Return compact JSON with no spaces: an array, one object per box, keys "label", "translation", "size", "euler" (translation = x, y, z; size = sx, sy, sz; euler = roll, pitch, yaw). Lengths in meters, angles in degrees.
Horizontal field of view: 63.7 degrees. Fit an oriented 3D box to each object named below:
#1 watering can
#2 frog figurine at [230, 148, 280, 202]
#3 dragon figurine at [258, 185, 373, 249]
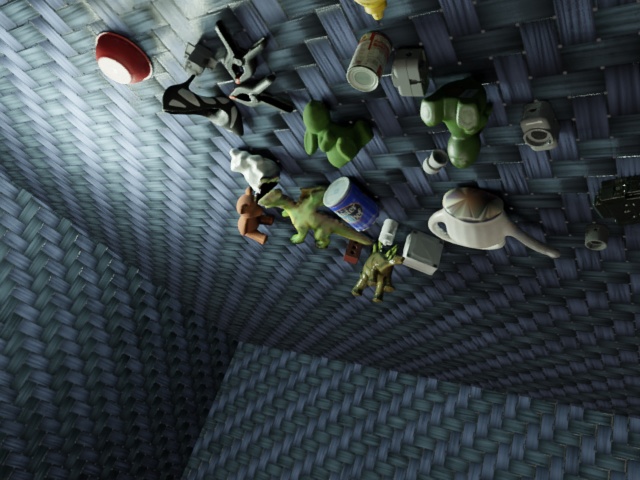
[{"label":"watering can","translation":[0.455,-0.039,1.366],"size":[0.348,0.106,0.220],"euler":[9,151,26]},{"label":"frog figurine","translation":[-0.199,-0.218,1.562],"size":[0.161,0.123,0.135],"euler":[54,169,16]},{"label":"dragon figurine","translation":[0.005,-0.083,1.648],"size":[0.410,0.125,0.237],"euler":[9,149,-9]}]
